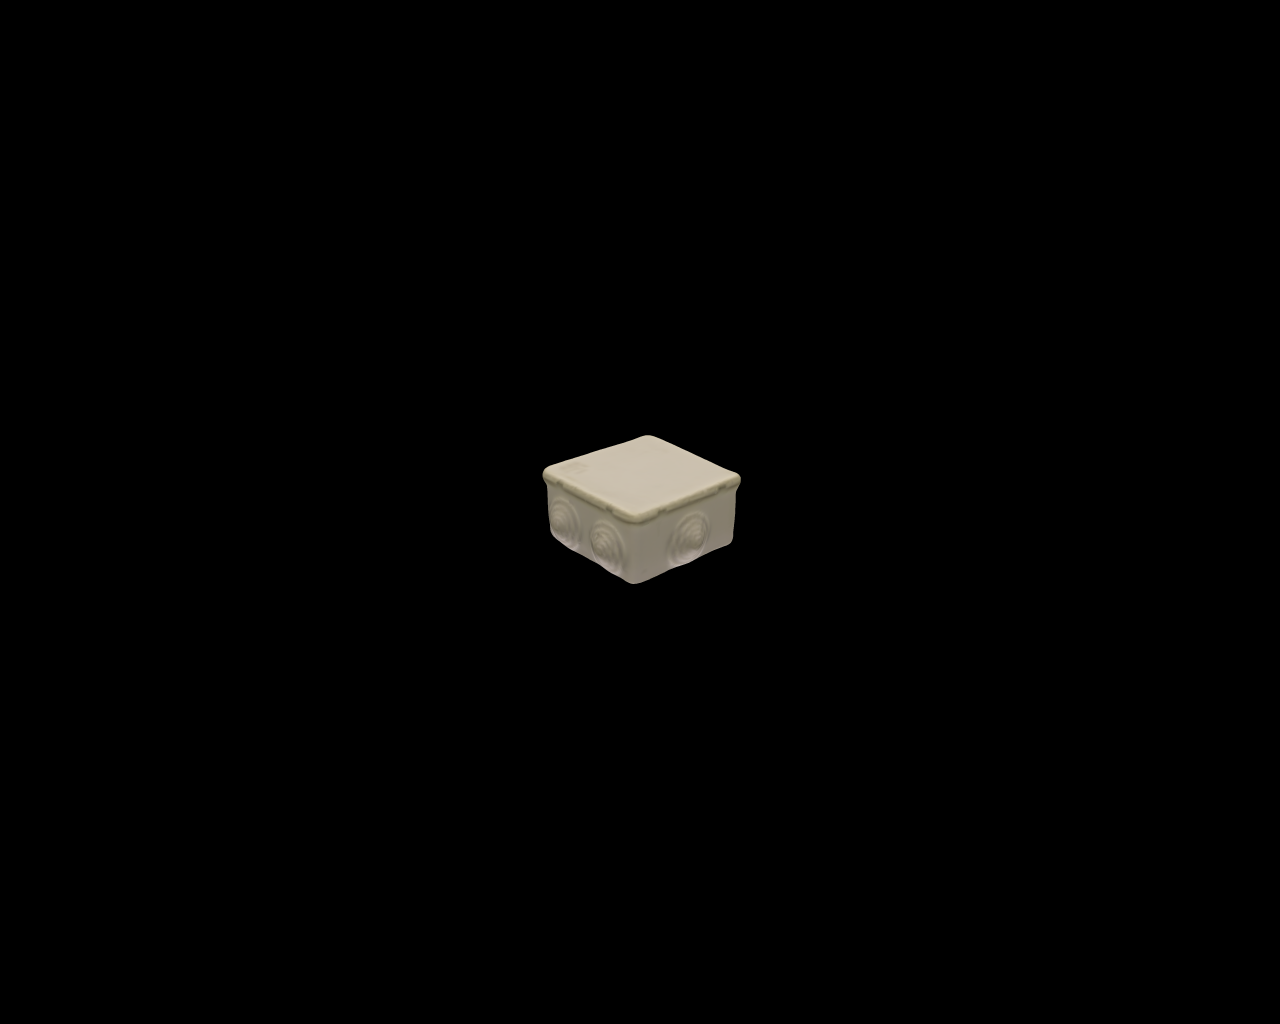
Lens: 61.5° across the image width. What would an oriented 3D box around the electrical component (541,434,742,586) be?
[{"bbox_3d":[0.001,-0.003,0.650,0.100,0.048,0.100,-21,33,-36],"label":"electrical component"}]
